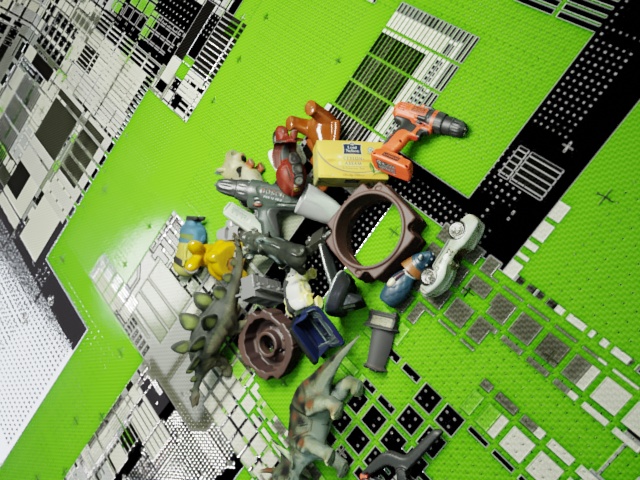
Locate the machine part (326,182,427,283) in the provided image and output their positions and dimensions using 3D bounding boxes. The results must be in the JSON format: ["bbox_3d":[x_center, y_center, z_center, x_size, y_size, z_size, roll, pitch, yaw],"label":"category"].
[{"bbox_3d":[0.127,-0.017,1.245,0.201,0.087,0.202,-48,60,14],"label":"machine part"}]

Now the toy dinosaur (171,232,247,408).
[{"bbox_3d":[-0.263,0.210,1.379,0.105,0.198,0.471,20,92,31],"label":"toy dinosaur"}]

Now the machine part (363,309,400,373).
[{"bbox_3d":[0.134,0.228,1.214,0.084,0.039,0.139,5,80,26],"label":"machine part"}]

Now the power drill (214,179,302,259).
[{"bbox_3d":[-0.161,-0.053,1.398,0.232,0.086,0.207,2,86,-6],"label":"power drill"}]

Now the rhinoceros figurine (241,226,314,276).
[{"bbox_3d":[-0.107,0.025,1.298,0.191,0.112,0.073,19,87,33],"label":"rhinoceros figurine"}]

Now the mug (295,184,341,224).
[{"bbox_3d":[-0.002,-0.079,1.341,0.107,0.109,0.081,27,85,-9],"label":"mug"}]

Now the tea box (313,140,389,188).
[{"bbox_3d":[0.071,-0.179,1.275,0.170,0.068,0.098,-1,76,-10],"label":"tea box"}]

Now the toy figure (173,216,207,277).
[{"bbox_3d":[-0.378,0.018,1.570,0.089,0.082,0.180,3,87,52],"label":"toy figure"}]

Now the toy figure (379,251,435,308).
[{"bbox_3d":[0.194,0.081,1.191,0.058,0.064,0.154,44,101,28],"label":"toy figure"}]

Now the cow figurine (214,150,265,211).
[{"bbox_3d":[-0.217,-0.170,1.509,0.127,0.085,0.195,-33,67,21],"label":"cow figurine"}]

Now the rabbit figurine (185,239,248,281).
[{"bbox_3d":[-0.292,0.055,1.479,0.173,0.162,0.121,14,99,52],"label":"rabbit figurine"}]

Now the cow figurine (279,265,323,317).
[{"bbox_3d":[-0.059,0.105,1.352,0.098,0.068,0.167,-28,64,32],"label":"cow figurine"}]

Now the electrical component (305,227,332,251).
[{"bbox_3d":[-0.003,-0.004,1.347,0.094,0.021,0.063,-35,22,27],"label":"electrical component"}]

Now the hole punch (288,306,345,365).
[{"bbox_3d":[-0.006,0.212,1.249,0.092,0.116,0.142,-39,93,4],"label":"hole punch"}]

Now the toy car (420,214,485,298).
[{"bbox_3d":[0.279,0.038,1.140,0.056,0.073,0.201,35,98,34],"label":"toy car"}]

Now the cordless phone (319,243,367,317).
[{"bbox_3d":[0.032,0.082,1.242,0.089,0.146,0.184,-22,73,5],"label":"cordless phone"}]

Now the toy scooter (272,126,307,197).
[{"bbox_3d":[-0.072,-0.202,1.319,0.135,0.075,0.183,159,99,-68],"label":"toy scooter"}]

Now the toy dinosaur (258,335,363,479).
[{"bbox_3d":[-0.017,0.403,1.229,0.192,0.131,0.404,7,77,34],"label":"toy dinosaur"}]

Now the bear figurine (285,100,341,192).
[{"bbox_3d":[-0.004,-0.231,1.359,0.120,0.132,0.196,-24,61,44],"label":"bear figurine"}]

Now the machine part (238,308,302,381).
[{"bbox_3d":[-0.123,0.258,1.343,0.180,0.056,0.179,2,94,36],"label":"machine part"}]
